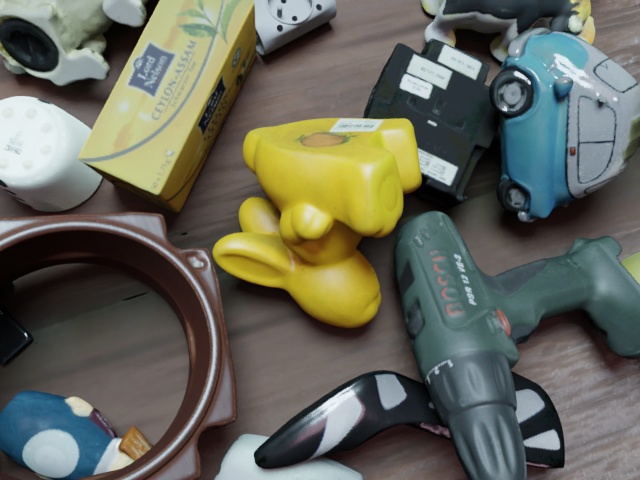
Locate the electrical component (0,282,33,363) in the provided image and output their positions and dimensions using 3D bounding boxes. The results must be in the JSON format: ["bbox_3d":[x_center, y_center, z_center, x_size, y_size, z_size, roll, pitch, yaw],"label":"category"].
[{"bbox_3d":[-0.292,0.050,0.429,0.075,0.048,0.119,-42,89,-8],"label":"electrical component"}]

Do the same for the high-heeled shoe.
[{"bbox_3d":[0.082,0.166,0.431,0.249,0.086,0.145,-23,74,-22],"label":"high-heeled shoe"}]

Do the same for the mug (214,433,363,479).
[{"bbox_3d":[-0.035,0.213,0.432,0.107,0.081,0.109,28,97,8],"label":"mug"}]

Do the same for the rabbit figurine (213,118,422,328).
[{"bbox_3d":[-0.001,-0.001,0.426,0.163,0.122,0.173,-2,122,13],"label":"rabbit figurine"}]

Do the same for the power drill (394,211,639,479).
[{"bbox_3d":[0.167,0.072,0.428,0.207,0.085,0.232,-10,50,-13],"label":"power drill"}]

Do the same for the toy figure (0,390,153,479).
[{"bbox_3d":[-0.177,0.172,0.427,0.154,0.058,0.064,26,121,-5],"label":"toy figure"}]

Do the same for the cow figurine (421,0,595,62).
[{"bbox_3d":[0.183,-0.213,0.485,0.167,0.098,0.068,5,77,-6],"label":"cow figurine"}]

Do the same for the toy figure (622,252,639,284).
[{"bbox_3d":[0.337,0.087,0.481,0.180,0.082,0.089,42,62,6],"label":"toy figure"}]

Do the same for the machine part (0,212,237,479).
[{"bbox_3d":[-0.169,0.084,0.380,0.201,0.087,0.201,-4,73,-27],"label":"machine part"}]

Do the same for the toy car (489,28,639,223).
[{"bbox_3d":[0.207,-0.093,0.444,0.109,0.103,0.161,-27,117,-43],"label":"toy car"}]

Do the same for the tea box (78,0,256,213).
[{"bbox_3d":[-0.116,-0.115,0.441,0.068,0.098,0.169,25,84,-3],"label":"tea box"}]

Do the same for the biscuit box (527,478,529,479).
[{"bbox_3d":[0.126,0.287,0.429,0.059,0.062,0.202,33,84,37],"label":"biscuit box"}]

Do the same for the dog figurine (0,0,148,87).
[{"bbox_3d":[-0.194,-0.237,0.461,0.172,0.121,0.191,-15,44,27],"label":"dog figurine"}]

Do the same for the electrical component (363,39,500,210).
[{"bbox_3d":[0.098,-0.110,0.485,0.115,0.058,0.134,26,82,-6],"label":"electrical component"}]
